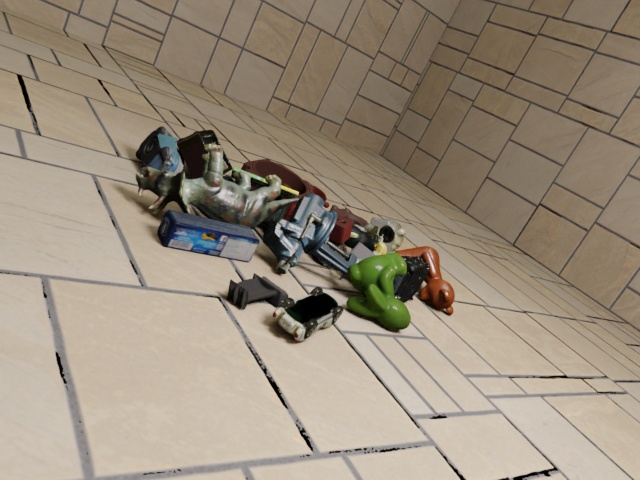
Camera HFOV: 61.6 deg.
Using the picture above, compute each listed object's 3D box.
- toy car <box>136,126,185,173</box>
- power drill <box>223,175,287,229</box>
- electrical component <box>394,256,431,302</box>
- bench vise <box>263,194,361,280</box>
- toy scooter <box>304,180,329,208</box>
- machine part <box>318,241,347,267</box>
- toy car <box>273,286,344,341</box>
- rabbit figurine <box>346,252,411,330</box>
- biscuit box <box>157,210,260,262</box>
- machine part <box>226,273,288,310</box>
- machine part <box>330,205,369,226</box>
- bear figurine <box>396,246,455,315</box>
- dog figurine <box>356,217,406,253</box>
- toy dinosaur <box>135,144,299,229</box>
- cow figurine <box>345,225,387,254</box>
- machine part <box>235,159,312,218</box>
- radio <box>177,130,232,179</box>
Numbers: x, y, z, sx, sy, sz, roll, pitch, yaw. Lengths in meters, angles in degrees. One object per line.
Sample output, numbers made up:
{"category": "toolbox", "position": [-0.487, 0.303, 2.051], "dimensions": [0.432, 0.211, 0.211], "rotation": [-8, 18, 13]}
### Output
{"category": "toy car", "position": [-0.401, -0.212, 1.393], "dimensions": [0.102, 0.109, 0.162], "rotation": [35, 16, -46]}
{"category": "power drill", "position": [-0.193, -0.103, 1.420], "dimensions": [0.207, 0.086, 0.232], "rotation": [31, 16, -4]}
{"category": "electrical component", "position": [0.217, 0.101, 1.377], "dimensions": [0.058, 0.114, 0.134], "rotation": [33, 18, 30]}
{"category": "bench vise", "position": [-0.004, 0.014, 1.243], "dimensions": [0.240, 0.129, 0.224], "rotation": [35, 44, -17]}
{"category": "toy scooter", "position": [-0.041, -0.150, 1.792], "dimensions": [0.135, 0.075, 0.184], "rotation": [38, 15, 26]}
{"category": "machine part", "position": [-0.003, -0.004, 1.414], "dimensions": [0.079, 0.079, 0.243], "rotation": [14, 22, -37]}
{"category": "toy car", "position": [-0.019, 0.140, 1.017], "dimensions": [0.074, 0.056, 0.201], "rotation": [40, 21, 18]}
{"category": "rabbit figurine", "position": [0.142, 0.121, 1.203], "dimensions": [0.159, 0.121, 0.170], "rotation": [5, 49, -46]}
{"category": "biscuit box", "position": [-0.230, -0.007, 1.116], "dimensions": [0.202, 0.059, 0.063], "rotation": [14, 23, -38]}
{"category": "machine part", "position": [-0.119, 0.097, 1.019], "dimensions": [0.084, 0.039, 0.139], "rotation": [41, 20, 23]}
{"category": "machine part", "position": [0.096, -0.046, 1.720], "dimensions": [0.179, 0.056, 0.179], "rotation": [25, 18, -9]}
{"category": "bear figurine", "position": [0.296, 0.117, 1.497], "dimensions": [0.120, 0.132, 0.196], "rotation": [59, 19, -53]}
{"category": "dog figurine", "position": [0.209, -0.016, 1.590], "dimensions": [0.173, 0.121, 0.190], "rotation": [1, 7, 37]}
{"category": "toy dinosaur", "position": [-0.206, -0.087, 1.230], "dimensions": [0.404, 0.192, 0.131], "rotation": [22, -14, -36]}
{"category": "cow figurine", "position": [0.112, 0.002, 1.450], "dimensions": [0.167, 0.068, 0.098], "rotation": [19, -10, -9]}
{"category": "machine part", "position": [-0.132, -0.152, 1.583], "dimensions": [0.201, 0.087, 0.201], "rotation": [40, 26, 13]}
{"category": "radio", "position": [-0.315, -0.232, 1.483], "dimensions": [0.230, 0.073, 0.131], "rotation": [-99, 164, -78]}
